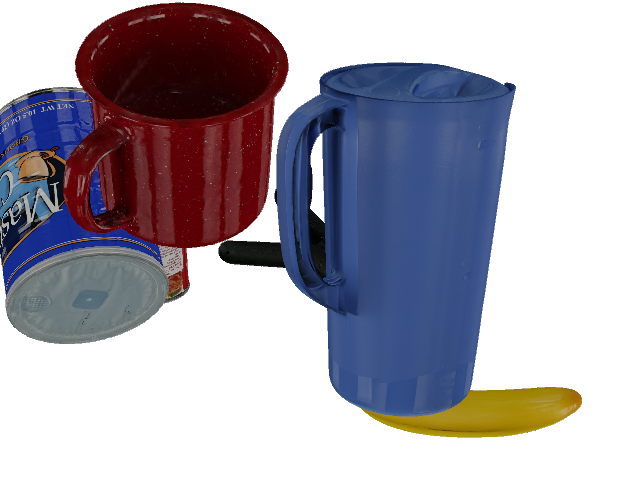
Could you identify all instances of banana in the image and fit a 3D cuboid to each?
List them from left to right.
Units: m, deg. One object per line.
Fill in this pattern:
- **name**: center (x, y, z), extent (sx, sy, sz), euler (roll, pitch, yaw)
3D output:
- **banana**: center (0.114, 0.132, 0.865), extent (0.198, 0.037, 0.069), euler (4, 27, 7)

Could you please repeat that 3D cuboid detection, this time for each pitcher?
- **pitcher**: center (0.053, 0.000, 0.760), extent (0.149, 0.243, 0.145), euler (5, 20, 10)

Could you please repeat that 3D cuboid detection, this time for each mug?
- **mug**: center (-0.070, -0.044, 0.489), extent (0.093, 0.081, 0.117), euler (28, 49, 21)

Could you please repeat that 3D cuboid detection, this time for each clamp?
- **clamp**: center (0.000, 0.017, 1.185), extent (0.210, 0.036, 0.164), euler (27, 36, 17)

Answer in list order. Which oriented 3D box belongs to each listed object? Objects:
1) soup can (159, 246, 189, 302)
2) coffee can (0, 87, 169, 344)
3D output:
- **soup can**: center (-0.156, -0.002, 0.971), extent (0.068, 0.102, 0.068), euler (-1, 25, 0)
- **coffee can**: center (-0.165, -0.017, 0.714), extent (0.102, 0.140, 0.103), euler (-13, -33, -9)
